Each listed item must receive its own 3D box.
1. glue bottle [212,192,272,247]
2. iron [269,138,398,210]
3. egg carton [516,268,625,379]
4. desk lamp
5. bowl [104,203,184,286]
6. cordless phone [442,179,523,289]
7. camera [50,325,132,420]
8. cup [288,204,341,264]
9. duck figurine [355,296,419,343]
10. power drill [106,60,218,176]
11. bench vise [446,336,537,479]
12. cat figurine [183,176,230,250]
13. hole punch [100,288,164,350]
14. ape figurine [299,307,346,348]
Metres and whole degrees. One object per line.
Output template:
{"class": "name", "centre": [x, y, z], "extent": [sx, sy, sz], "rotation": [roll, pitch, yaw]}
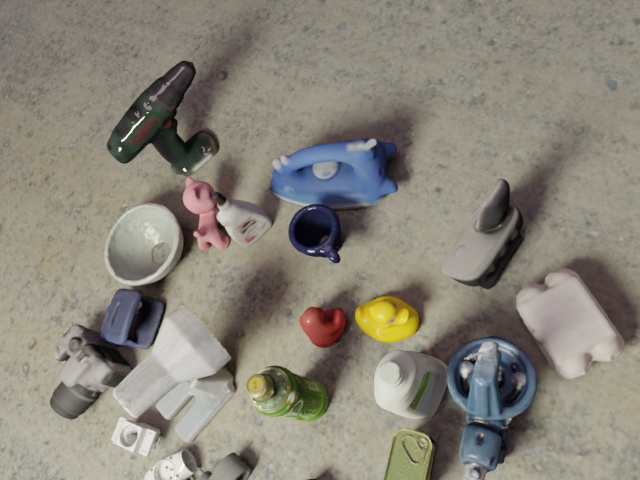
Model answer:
{"class": "glue bottle", "centre": [-0.149, -0.045, 1.027], "extent": [0.078, 0.173, 0.037], "rotation": [-45, 63, -1]}
{"class": "iron", "centre": [0.004, -0.129, 1.024], "extent": [0.257, 0.142, 0.118], "rotation": [-6, 68, 17]}
{"class": "egg carton", "centre": [0.363, 0.122, 0.845], "extent": [0.107, 0.069, 0.150], "rotation": [-30, 64, 6]}
{"class": "desk lamp", "centre": [-0.222, 0.221, 0.930], "extent": [0.117, 0.214, 0.203], "rotation": [38, 86, 27]}
{"class": "bowl", "centre": [-0.331, 0.017, 1.123], "extent": [0.167, 0.075, 0.167], "rotation": [-6, 68, 17]}
{"class": "cordless phone", "centre": [0.244, -0.011, 0.872], "extent": [0.094, 0.185, 0.148], "rotation": [27, 81, 26]}
{"class": "camera", "centre": [-0.447, 0.249, 1.061], "extent": [0.142, 0.101, 0.137], "rotation": [36, 85, 27]}
{"class": "cup", "centre": [0.009, 0.004, 0.998], "extent": [0.091, 0.095, 0.117], "rotation": [-38, 63, 2]}
{"class": "duck figurine", "centre": [0.103, 0.122, 0.926], "extent": [0.104, 0.086, 0.077], "rotation": [5, 72, 21]}
{"class": "power drill", "centre": [-0.292, -0.220, 1.123], "extent": [0.229, 0.209, 0.075], "rotation": [-41, 63, 1]}
{"class": "bench vise", "centre": [0.234, 0.220, 0.768], "extent": [0.121, 0.220, 0.207], "rotation": [-9, 68, 16]}
{"class": "cat figurine", "centre": [-0.222, -0.055, 1.088], "extent": [0.067, 0.118, 0.128], "rotation": [-8, 68, 17]}
{"class": "hole punch", "centre": [-0.366, 0.148, 1.076], "extent": [0.100, 0.091, 0.109], "rotation": [8, 73, 22]}
{"class": "ape figurine", "centre": [-0.002, 0.137, 0.953], "extent": [0.077, 0.092, 0.076], "rotation": [10, 74, 22]}
